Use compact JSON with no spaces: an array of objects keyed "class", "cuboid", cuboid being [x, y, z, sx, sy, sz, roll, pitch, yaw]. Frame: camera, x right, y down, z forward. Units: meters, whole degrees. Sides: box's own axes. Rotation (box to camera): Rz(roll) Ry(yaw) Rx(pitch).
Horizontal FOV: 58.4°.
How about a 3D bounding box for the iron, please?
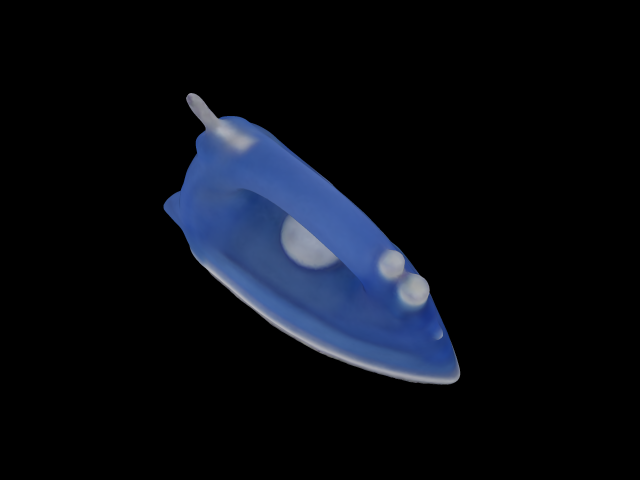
[{"class":"iron","cuboid":[0.004,0.001,0.400,0.258,0.141,0.119,37,71,15]}]
